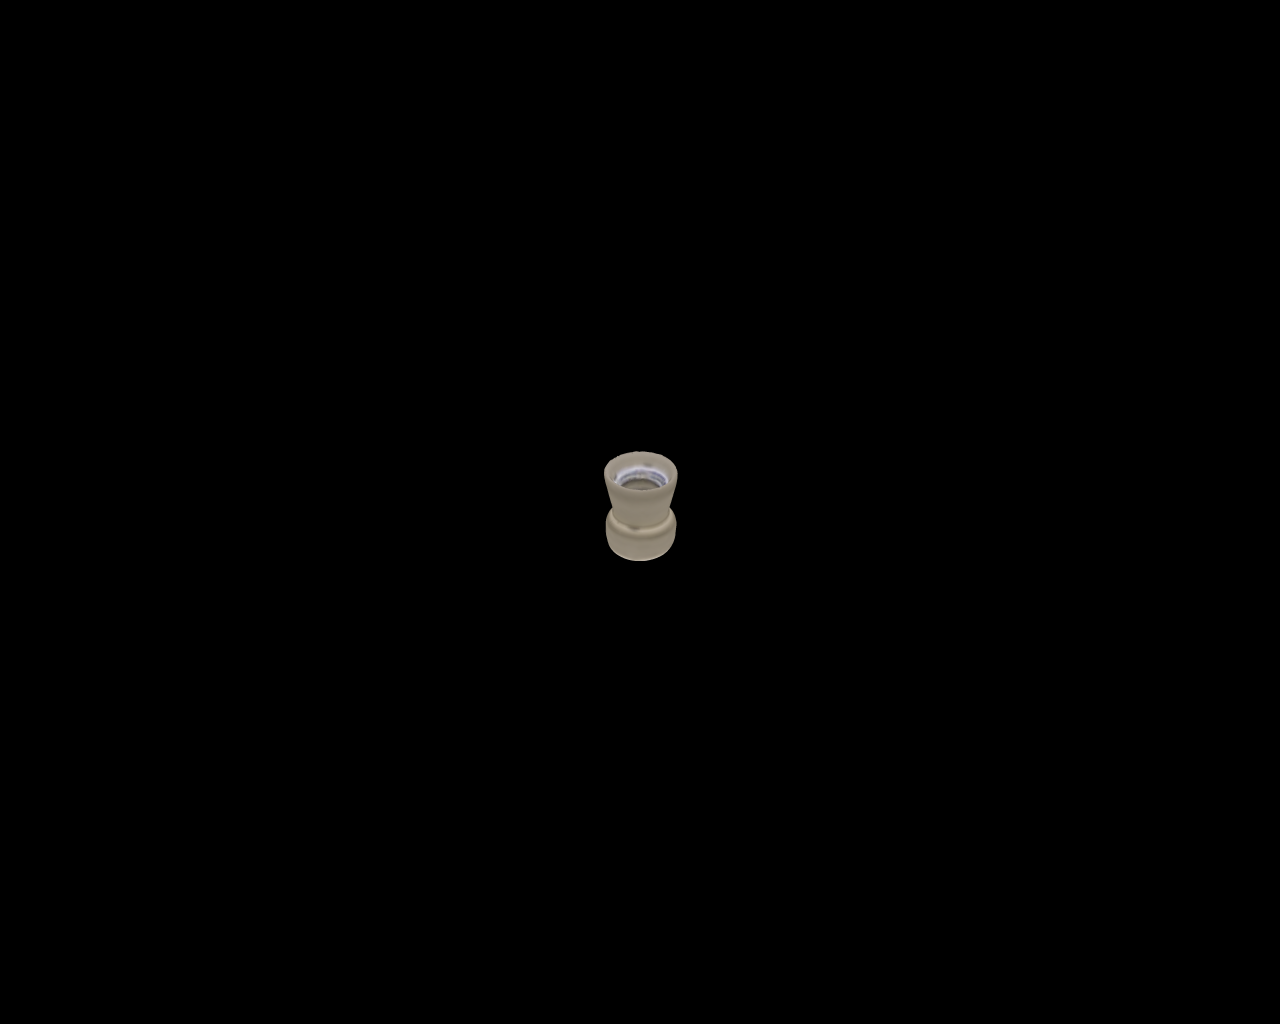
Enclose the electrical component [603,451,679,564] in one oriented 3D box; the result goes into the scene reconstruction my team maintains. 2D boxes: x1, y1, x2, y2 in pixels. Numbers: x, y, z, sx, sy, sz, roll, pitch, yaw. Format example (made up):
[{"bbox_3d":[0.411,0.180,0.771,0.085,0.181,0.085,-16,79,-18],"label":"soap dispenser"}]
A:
[{"bbox_3d":[0.001,-0.003,0.650,0.045,0.055,0.045,0,35,0],"label":"electrical component"}]
